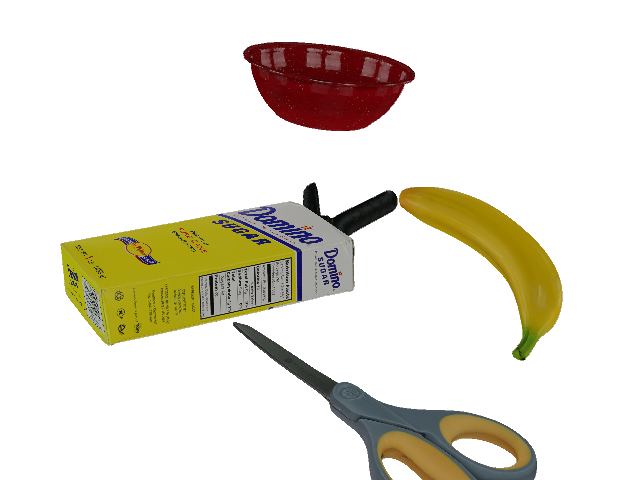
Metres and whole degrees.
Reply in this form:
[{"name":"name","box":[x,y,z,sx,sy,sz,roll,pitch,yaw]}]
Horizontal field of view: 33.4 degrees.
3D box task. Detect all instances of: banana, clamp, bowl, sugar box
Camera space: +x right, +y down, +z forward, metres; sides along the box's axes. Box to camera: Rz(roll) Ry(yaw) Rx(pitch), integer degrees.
[{"name":"banana","box":[0.135,0.009,0.841,0.069,0.037,0.198,-17,44,-17]},{"name":"clamp","box":[0.013,-0.012,1.197,0.120,0.039,0.171,-3,37,27]},{"name":"bowl","box":[0.005,-0.142,1.001,0.162,0.055,0.162,7,22,-3]},{"name":"sugar box","box":[-0.075,0.017,0.717,0.176,0.048,0.093,-14,26,-25]}]

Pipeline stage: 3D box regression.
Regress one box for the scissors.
[{"name":"scissors","box":[0.036,0.087,0.574,0.096,0.016,0.202,-8,30,-27]}]
